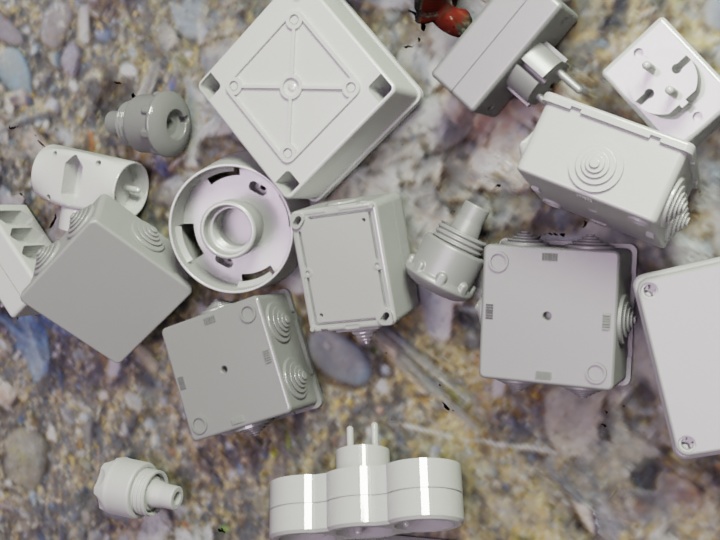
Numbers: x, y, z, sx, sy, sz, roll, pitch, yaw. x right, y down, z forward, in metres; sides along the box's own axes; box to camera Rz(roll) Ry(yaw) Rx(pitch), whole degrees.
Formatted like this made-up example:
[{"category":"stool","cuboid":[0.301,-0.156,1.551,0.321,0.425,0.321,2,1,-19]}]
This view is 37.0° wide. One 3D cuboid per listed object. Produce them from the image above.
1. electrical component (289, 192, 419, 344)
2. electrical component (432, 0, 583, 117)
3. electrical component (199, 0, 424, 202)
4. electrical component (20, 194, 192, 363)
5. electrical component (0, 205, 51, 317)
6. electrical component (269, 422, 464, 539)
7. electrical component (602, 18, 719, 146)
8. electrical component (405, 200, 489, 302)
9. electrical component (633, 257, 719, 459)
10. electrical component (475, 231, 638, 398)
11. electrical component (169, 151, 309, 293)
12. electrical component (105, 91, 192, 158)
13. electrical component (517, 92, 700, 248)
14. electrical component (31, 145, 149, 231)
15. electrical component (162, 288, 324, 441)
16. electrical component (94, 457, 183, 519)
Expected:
[{"category":"electrical component","cuboid":[0.000,0.000,0.715,0.062,0.061,0.096,-6,99,23]},{"category":"electrical component","cuboid":[0.103,-0.127,0.665,0.075,0.047,0.083,46,109,15]},{"category":"electrical component","cuboid":[-0.033,-0.120,0.722,0.109,0.056,0.108,-43,76,20]},{"category":"electrical component","cuboid":[-0.180,0.005,0.778,0.100,0.048,0.100,38,112,-23]},{"category":"electrical component","cuboid":[-0.279,0.004,0.843,0.076,0.047,0.083,-42,76,20]},{"category":"electrical component","cuboid":[0.002,0.139,0.724,0.138,0.052,0.073,-13,64,24]},{"category":"electrical component","cuboid":[0.177,-0.106,0.617,0.047,0.077,0.065,-43,76,20]},{"category":"electrical component","cuboid":[0.061,-0.014,0.693,0.048,0.048,0.062,30,97,20]},{"category":"electrical component","cuboid":[0.225,0.043,0.615,0.109,0.056,0.108,-14,87,24]},{"category":"electrical component","cuboid":[0.121,0.027,0.664,0.100,0.048,0.099,4,94,24]},{"category":"electrical component","cuboid":[-0.085,-0.033,0.759,0.099,0.064,0.099,2,100,12]},{"category":"electrical component","cuboid":[-0.158,-0.107,0.786,0.062,0.048,0.048,6,95,30]},{"category":"electrical component","cuboid":[0.144,-0.055,0.623,0.100,0.100,0.048,25,90,21]},{"category":"electrical component","cuboid":[-0.206,-0.049,0.810,0.077,0.043,0.079,13,98,23]},{"category":"electrical component","cuboid":[-0.085,0.068,0.761,0.100,0.048,0.099,-20,84,23]},{"category":"electrical component","cuboid":[-0.163,0.165,0.803,0.062,0.043,0.043,6,96,22]}]
